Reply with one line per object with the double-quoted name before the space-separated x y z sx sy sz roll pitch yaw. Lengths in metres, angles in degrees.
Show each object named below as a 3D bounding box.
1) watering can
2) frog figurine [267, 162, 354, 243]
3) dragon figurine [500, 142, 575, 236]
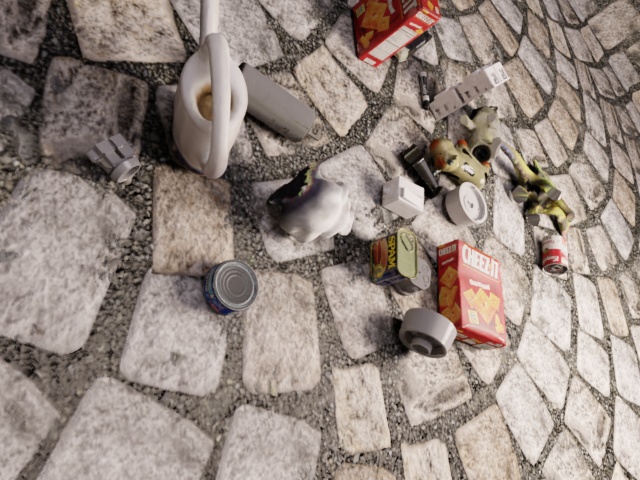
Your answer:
"watering can" -0.176 -0.247 0.813 0.104 0.221 0.353 1 70 -21
"frog figurine" 0.003 -0.048 0.947 0.138 0.124 0.157 -49 118 -7
"dragon figurine" 0.664 -0.173 1.582 0.408 0.121 0.247 55 30 -10
